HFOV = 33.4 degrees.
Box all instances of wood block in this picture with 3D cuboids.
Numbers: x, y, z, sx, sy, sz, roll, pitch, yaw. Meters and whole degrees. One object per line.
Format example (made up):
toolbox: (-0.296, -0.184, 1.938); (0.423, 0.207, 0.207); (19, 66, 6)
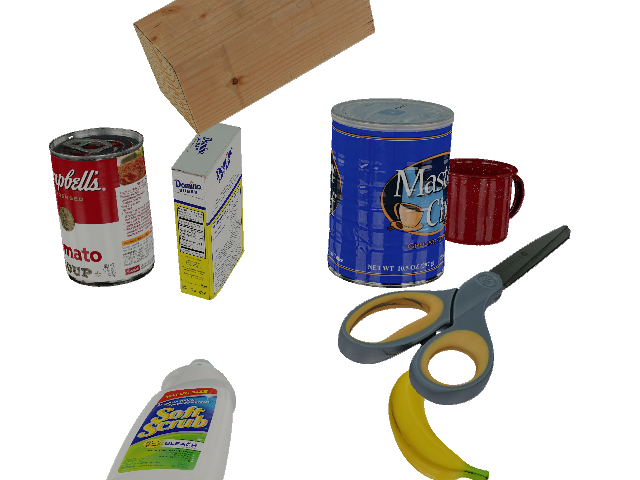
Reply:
wood block: (-0.061, -0.205, 1.031); (0.206, 0.091, 0.090); (-32, 51, -12)

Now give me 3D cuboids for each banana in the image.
banana: (0.103, 0.187, 1.084); (0.069, 0.037, 0.198); (10, 24, -19)

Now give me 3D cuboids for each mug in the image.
mug: (0.182, -0.045, 1.207); (0.117, 0.081, 0.093); (-9, 19, -32)

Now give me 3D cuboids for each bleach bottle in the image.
bleach bottle: (-0.134, 0.182, 0.987); (0.102, 0.068, 0.251); (-1, 22, 2)

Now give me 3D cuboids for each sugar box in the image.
sugar box: (-0.119, -0.030, 1.143); (0.048, 0.176, 0.093); (13, 42, 15)

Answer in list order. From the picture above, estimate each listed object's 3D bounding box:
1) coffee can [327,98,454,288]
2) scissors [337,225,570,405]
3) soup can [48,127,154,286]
coffee can: (0.059, -0.043, 0.912); (0.103, 0.140, 0.103); (1, 19, -1)
scissors: (0.105, 0.042, 0.635); (0.201, 0.016, 0.096); (-17, 43, -28)
soup can: (-0.160, -0.025, 0.790); (0.068, 0.102, 0.068); (-2, 23, 0)
